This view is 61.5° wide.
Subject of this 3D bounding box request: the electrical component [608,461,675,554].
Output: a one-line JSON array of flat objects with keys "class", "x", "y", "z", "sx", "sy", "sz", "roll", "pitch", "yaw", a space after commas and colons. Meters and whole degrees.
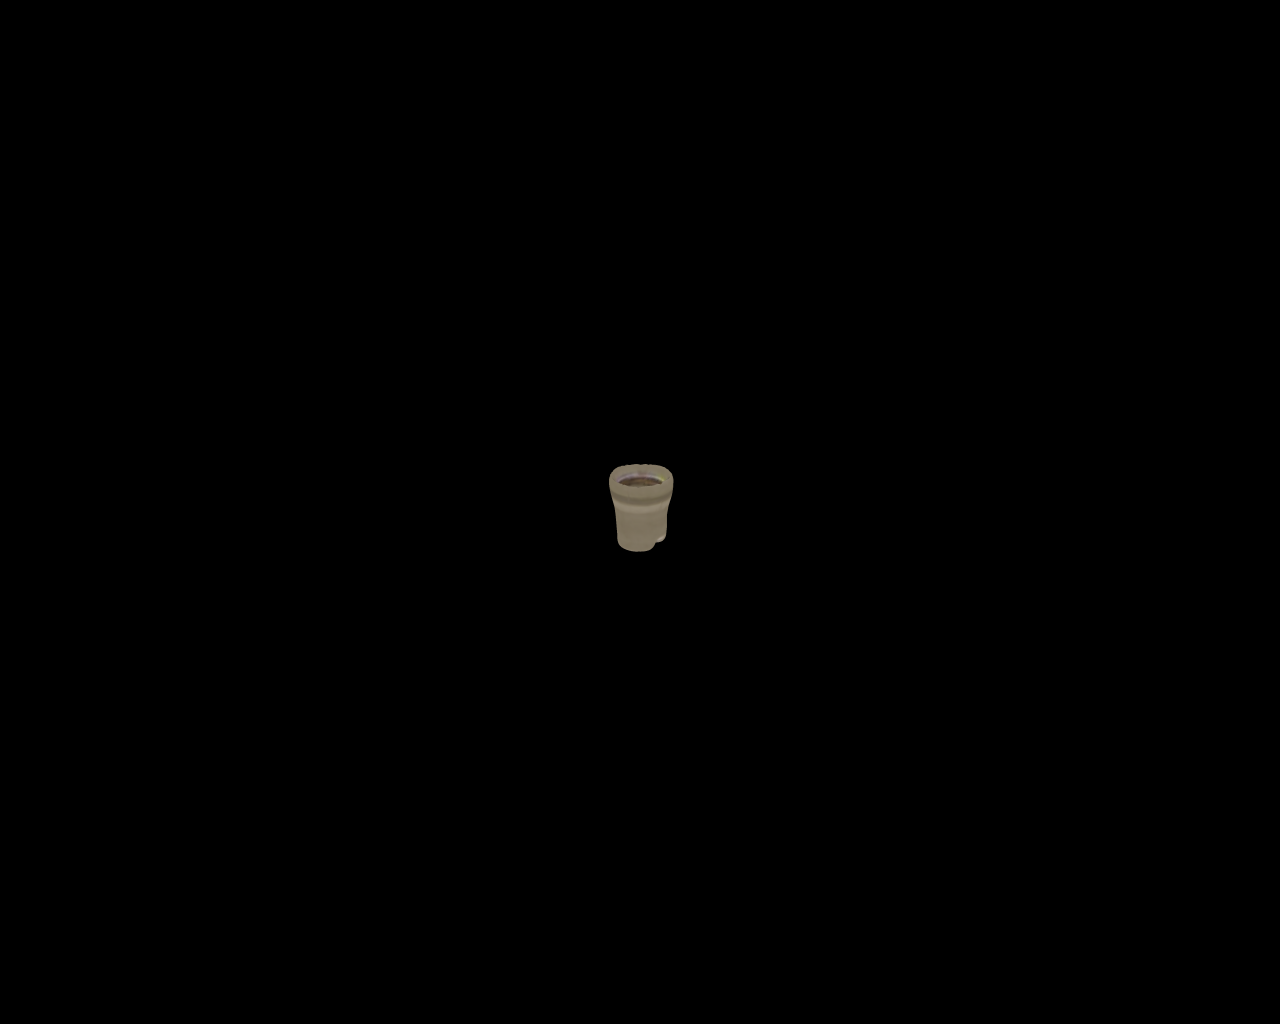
[{"class": "electrical component", "x": 0.001, "y": -0.003, "z": 0.650, "sx": 0.040, "sy": 0.046, "sz": 0.040, "roll": 0, "pitch": 25, "yaw": 0}]
